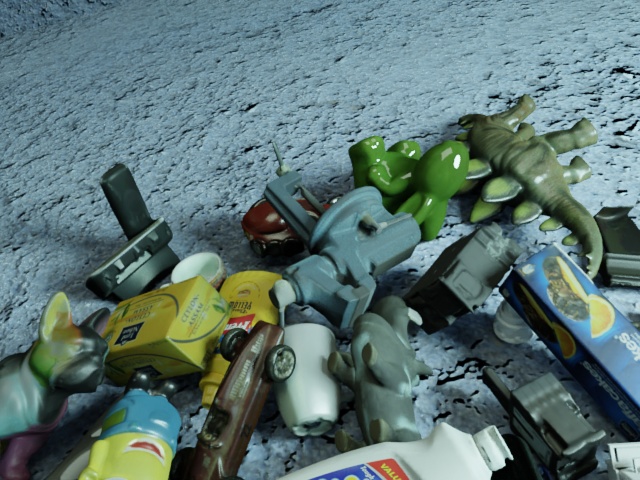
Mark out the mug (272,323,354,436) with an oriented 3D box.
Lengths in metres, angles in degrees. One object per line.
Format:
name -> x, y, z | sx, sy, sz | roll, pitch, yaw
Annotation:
mug -> -0.005, 0.161, 0.602 | 0.109, 0.080, 0.107 | 14, 43, -24

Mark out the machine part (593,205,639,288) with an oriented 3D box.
machine part -> 0.380, 0.009, 0.676 | 0.084, 0.039, 0.139 | 1, 43, 12

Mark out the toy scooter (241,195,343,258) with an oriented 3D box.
toy scooter -> -0.030, -0.008, 0.795 | 0.184, 0.075, 0.135 | -5, 43, 4

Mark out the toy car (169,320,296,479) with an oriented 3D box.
toy car -> -0.093, 0.180, 0.558 | 0.089, 0.053, 0.202 | 12, 76, 43

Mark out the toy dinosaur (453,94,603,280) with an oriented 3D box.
toy dinosaur -> 0.293, -0.099, 0.783 | 0.199, 0.104, 0.472 | -25, 32, 0

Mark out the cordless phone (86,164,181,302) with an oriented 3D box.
cordless phone -> -0.296, -0.008, 0.788 | 0.089, 0.184, 0.146 | 23, 53, 30

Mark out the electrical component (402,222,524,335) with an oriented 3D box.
electrical component -> 0.157, 0.049, 0.635 | 0.058, 0.134, 0.115 | 47, 60, 4

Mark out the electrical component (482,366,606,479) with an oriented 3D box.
electrical component -> 0.213, 0.168, 0.523 | 0.048, 0.074, 0.119 | -23, 39, -8

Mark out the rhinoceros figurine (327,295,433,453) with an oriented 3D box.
rhinoceros figurine -> 0.072, 0.144, 0.565 | 0.073, 0.112, 0.190 | -39, 38, 42

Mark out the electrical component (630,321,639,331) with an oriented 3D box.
electrical component -> 0.353, 0.110, 0.584 | 0.063, 0.021, 0.094 | -3, 42, 14

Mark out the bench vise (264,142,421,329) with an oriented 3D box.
bench vise -> -0.001, -0.008, 0.682 | 0.224, 0.128, 0.241 | -32, 62, -19

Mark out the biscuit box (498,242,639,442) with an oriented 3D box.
biscuit box -> 0.273, 0.101, 0.537 | 0.059, 0.062, 0.203 | -30, 65, -15

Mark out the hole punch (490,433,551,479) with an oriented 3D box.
hole punch -> 0.155, 0.245, 0.457 | 0.116, 0.092, 0.142 | -34, 39, 21

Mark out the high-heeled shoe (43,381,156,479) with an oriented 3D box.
high-heeled shoe -> -0.284, 0.234, 0.571 | 0.249, 0.086, 0.145 | -7, 58, -17

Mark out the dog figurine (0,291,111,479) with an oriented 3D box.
dog figurine -> -0.341, 0.156, 0.618 | 0.192, 0.108, 0.219 | 23, 78, 32

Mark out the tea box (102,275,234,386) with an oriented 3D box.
tea box -> -0.200, 0.115, 0.664 | 0.170, 0.068, 0.098 | -19, 34, 32

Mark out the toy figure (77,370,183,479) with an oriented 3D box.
toy figure -> -0.177, 0.213, 0.507 | 0.082, 0.089, 0.180 | 6, 29, -11

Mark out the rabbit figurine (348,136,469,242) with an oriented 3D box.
rabbit figurine -> 0.129, -0.082, 0.760 | 0.170, 0.121, 0.159 | -8, 75, 52
